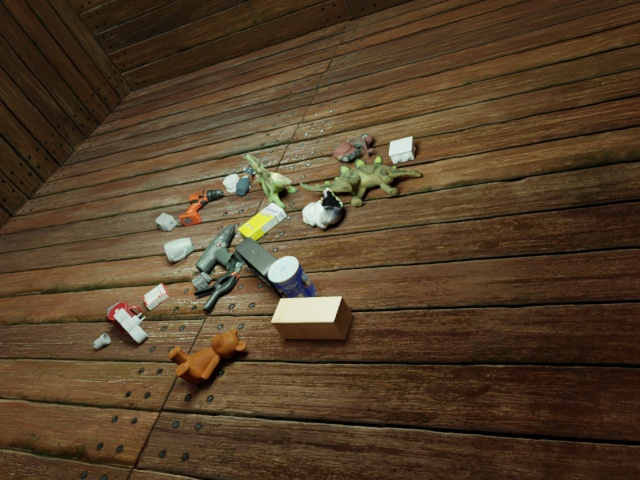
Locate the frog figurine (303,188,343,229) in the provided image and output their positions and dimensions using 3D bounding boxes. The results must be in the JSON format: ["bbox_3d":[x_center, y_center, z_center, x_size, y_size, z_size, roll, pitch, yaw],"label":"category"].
[{"bbox_3d":[0.006,-0.094,1.866,0.156,0.122,0.141,-49,31,39],"label":"frog figurine"}]

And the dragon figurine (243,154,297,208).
[{"bbox_3d":[-0.223,-0.266,2.083,0.123,0.238,0.415,-45,41,-12],"label":"dragon figurine"}]
